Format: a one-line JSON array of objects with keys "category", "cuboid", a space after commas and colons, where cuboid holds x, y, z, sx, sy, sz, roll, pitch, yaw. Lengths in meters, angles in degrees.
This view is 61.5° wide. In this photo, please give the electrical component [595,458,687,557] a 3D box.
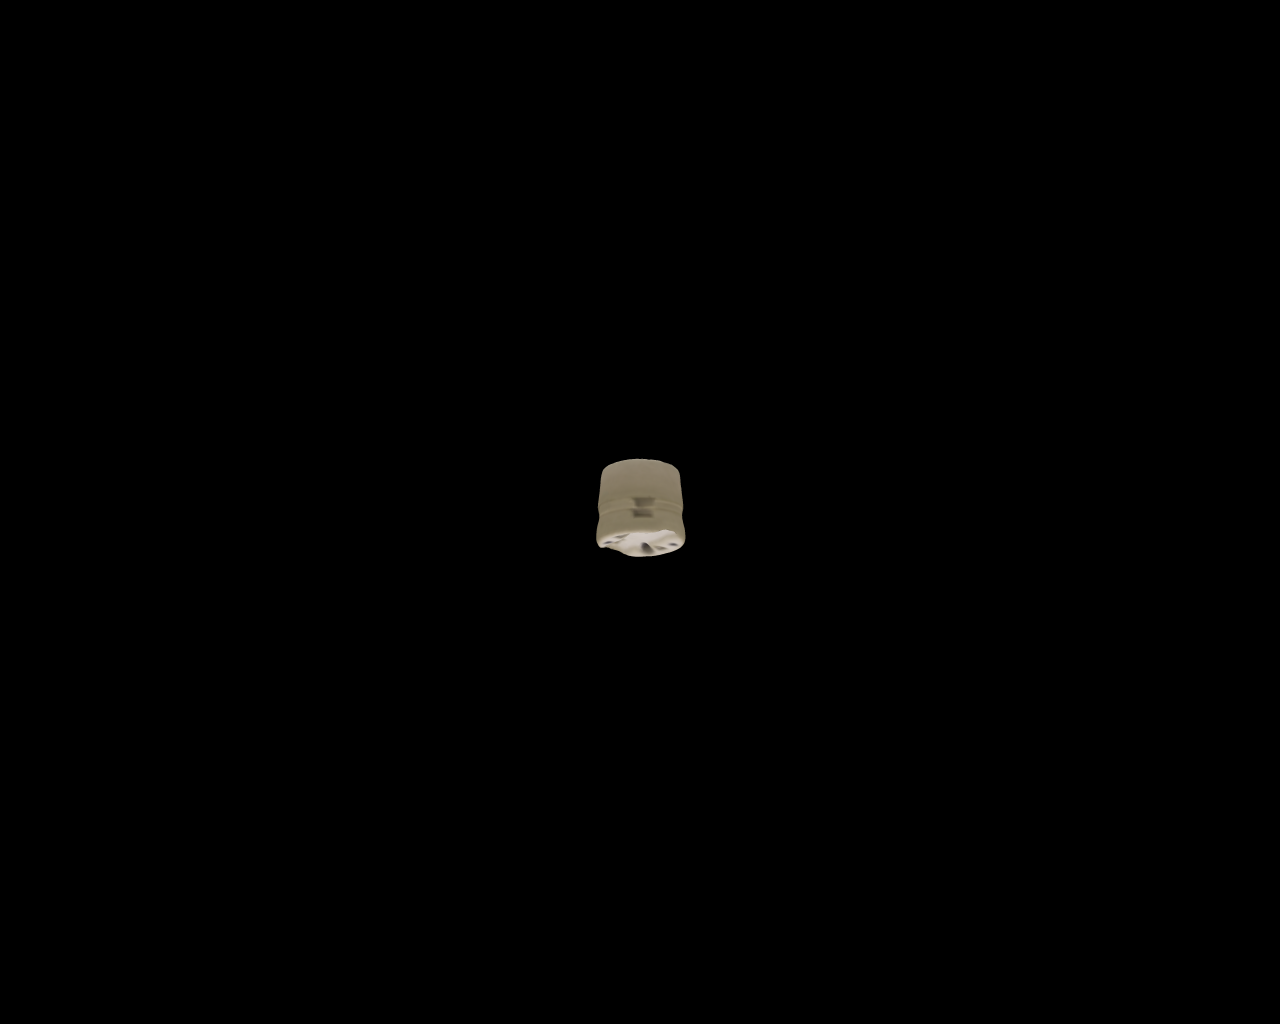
[{"category": "electrical component", "cuboid": [0.001, -0.003, 0.650, 0.055, 0.047, 0.055, 0, -18, 0]}]
